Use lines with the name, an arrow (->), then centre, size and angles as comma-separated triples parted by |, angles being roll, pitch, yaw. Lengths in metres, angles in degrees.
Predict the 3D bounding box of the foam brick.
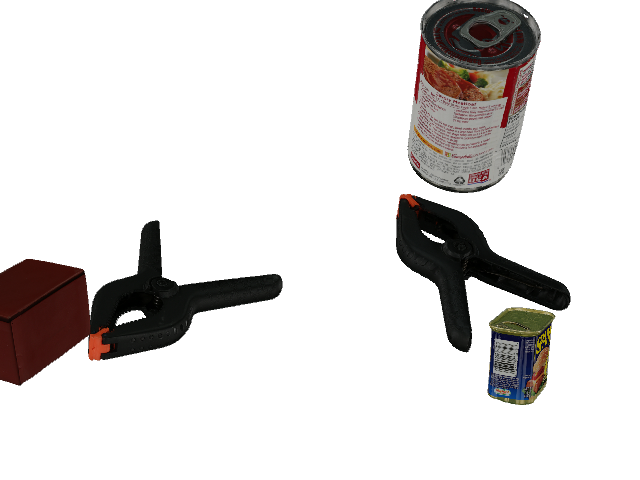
foam brick -> -0.203, 0.053, 0.732 | 0.053, 0.051, 0.078 | 11, 28, 26

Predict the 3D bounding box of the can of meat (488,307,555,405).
can of meat -> 0.221, 0.127, 1.183 | 0.058, 0.084, 0.102 | 7, 12, 24

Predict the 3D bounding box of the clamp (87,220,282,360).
clamp -> -0.159, 0.049, 1.025 | 0.165, 0.036, 0.209 | 27, 35, 25

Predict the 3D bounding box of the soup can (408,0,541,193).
soup can -> 0.090, -0.086, 0.640 | 0.068, 0.068, 0.102 | 0, -41, -2

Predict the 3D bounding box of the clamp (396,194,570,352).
clamp -> 0.128, 0.019, 0.908 | 0.120, 0.039, 0.171 | -8, 47, -26
